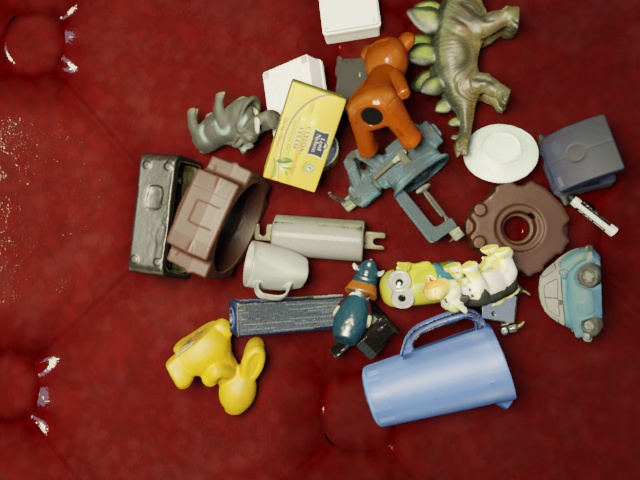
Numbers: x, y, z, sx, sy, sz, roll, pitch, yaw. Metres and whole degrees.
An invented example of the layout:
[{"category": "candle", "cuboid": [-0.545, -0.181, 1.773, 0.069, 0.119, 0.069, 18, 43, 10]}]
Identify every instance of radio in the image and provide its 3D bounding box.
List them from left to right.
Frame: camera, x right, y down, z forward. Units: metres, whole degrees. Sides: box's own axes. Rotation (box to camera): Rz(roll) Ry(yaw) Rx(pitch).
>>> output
[{"category": "radio", "cuboid": [-0.284, -0.044, 0.997, 0.073, 0.131, 0.229, 4, 87, 8]}]

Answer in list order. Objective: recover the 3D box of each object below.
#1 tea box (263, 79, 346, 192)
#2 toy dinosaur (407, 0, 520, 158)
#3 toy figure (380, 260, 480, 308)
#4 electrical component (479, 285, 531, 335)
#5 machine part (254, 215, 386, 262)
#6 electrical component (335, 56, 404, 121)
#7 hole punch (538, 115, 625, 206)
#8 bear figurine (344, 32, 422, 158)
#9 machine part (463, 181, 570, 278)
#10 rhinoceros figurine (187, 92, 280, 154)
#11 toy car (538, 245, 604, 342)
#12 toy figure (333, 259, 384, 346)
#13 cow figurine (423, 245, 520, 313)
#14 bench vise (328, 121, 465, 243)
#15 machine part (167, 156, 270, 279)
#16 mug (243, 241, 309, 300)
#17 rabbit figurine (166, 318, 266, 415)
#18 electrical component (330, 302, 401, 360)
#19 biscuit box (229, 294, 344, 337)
[{"category": "tea box", "cuboid": [-0.029, -0.180, 0.927, 0.098, 0.068, 0.169, 15, 109, -10]}, {"category": "toy dinosaur", "cuboid": [0.254, -0.377, 0.972, 0.199, 0.105, 0.471, 5, 83, 10]}, {"category": "toy figure", "cuboid": [0.198, 0.081, 0.961, 0.180, 0.089, 0.082, -9, 66, -4]}, {"category": "electrical component", "cuboid": [0.327, 0.117, 0.960, 0.078, 0.045, 0.102, 13, 88, 6]}, {"category": "machine part", "cuboid": [-0.002, -0.003, 0.990, 0.243, 0.079, 0.079, 4, 87, 6]}, {"category": "electrical component", "cuboid": [0.091, -0.278, 1.006, 0.134, 0.058, 0.114, 5, 89, 7]}, {"category": "hole punch", "cuboid": [0.452, -0.144, 0.933, 0.116, 0.092, 0.142, -15, 76, 8]}, {"category": "bear figurine", "cuboid": [0.113, -0.255, 0.923, 0.120, 0.131, 0.196, -9, 44, 29]}, {"category": "machine part", "cuboid": [0.352, -0.020, 0.961, 0.179, 0.056, 0.179, 0, 86, 5]}, {"category": "rhinoceros figurine", "cuboid": [-0.162, -0.213, 0.996, 0.190, 0.073, 0.112, -10, 85, 28]}, {"category": "toy car", "cuboid": [0.434, 0.089, 0.930, 0.103, 0.109, 0.161, 0, 99, 29]}, {"category": "toy figure", "cuboid": [0.065, 0.106, 0.945, 0.064, 0.058, 0.154, 28, 66, -14]}, {"category": "cow figurine", "cuboid": [0.252, 0.079, 0.891, 0.167, 0.068, 0.098, -24, 101, -15]}, {"category": "bench vise", "cuboid": [0.156, -0.083, 0.958, 0.223, 0.129, 0.240, -38, 79, 6]}, {"category": "machine part", "cuboid": [-0.176, -0.036, 0.949, 0.087, 0.201, 0.201, 23, 90, 11]}, {"category": "mug", "cuboid": [-0.074, 0.057, 0.942, 0.107, 0.110, 0.080, 9, 131, -18]}, {"category": "rabbit figurine", "cuboid": [-0.173, 0.236, 0.993, 0.162, 0.122, 0.173, -33, 98, -6]}, {"category": "electrical component", "cuboid": [0.078, 0.176, 0.965, 0.119, 0.075, 0.047, -45, 114, -1]}, {"category": "biscuit box", "cuboid": [-0.059, 0.132, 0.957, 0.203, 0.059, 0.062, -1, 87, -20]}]
